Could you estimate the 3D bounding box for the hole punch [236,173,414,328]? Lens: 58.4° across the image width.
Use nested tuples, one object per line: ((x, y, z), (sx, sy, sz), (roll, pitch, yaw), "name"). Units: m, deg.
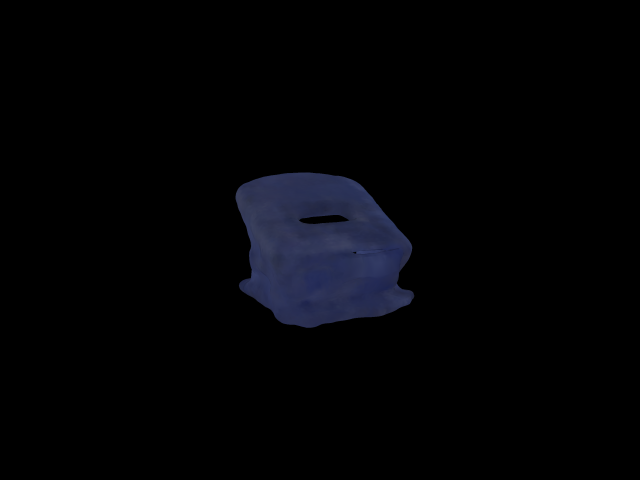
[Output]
((0.004, 0.001, 0.400), (0.109, 0.091, 0.100), (-6, 13, -27), "hole punch")
